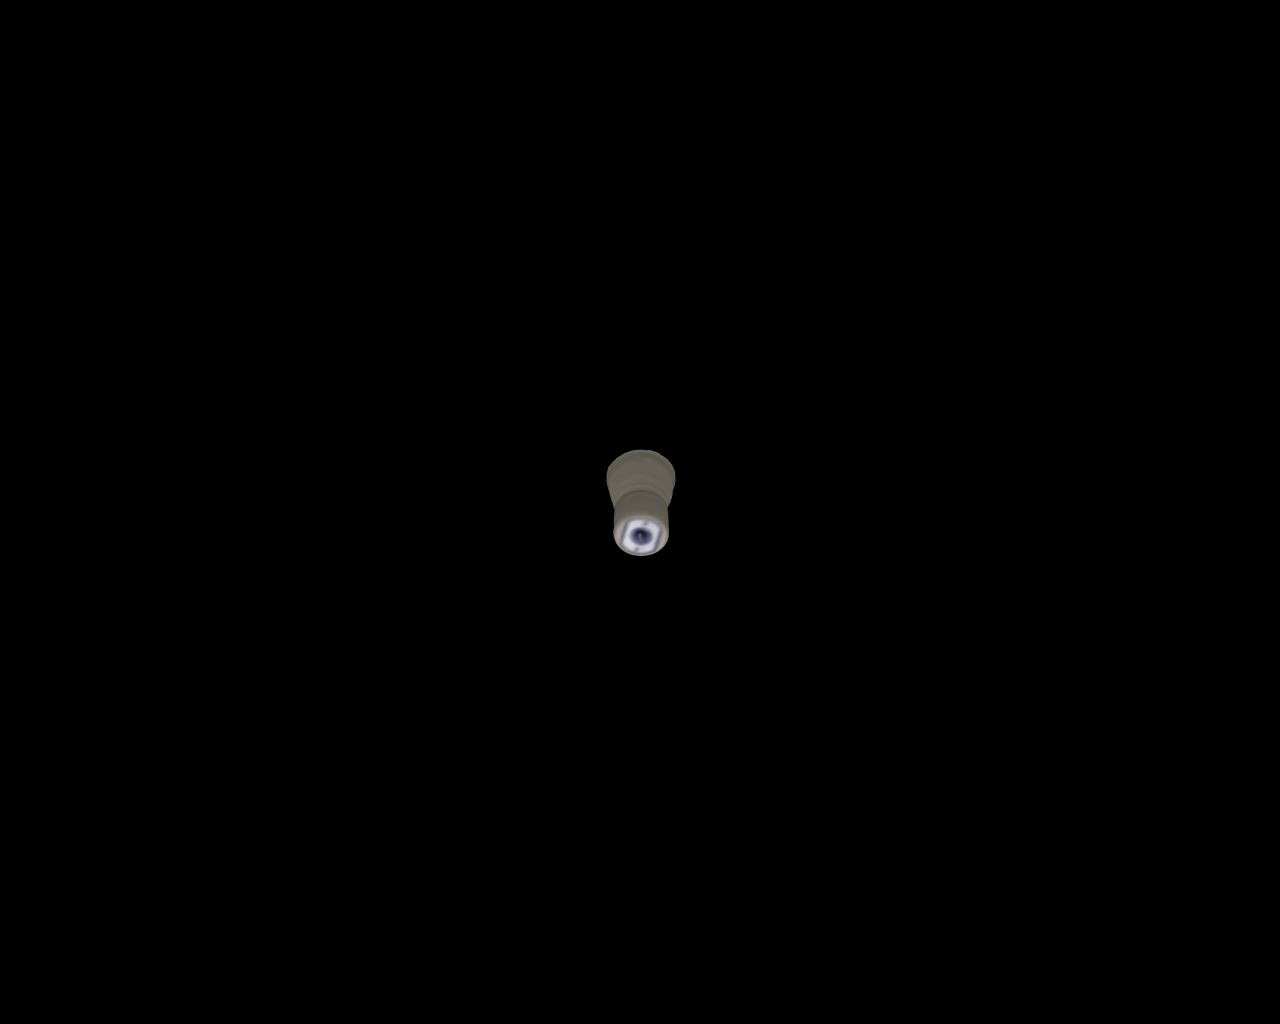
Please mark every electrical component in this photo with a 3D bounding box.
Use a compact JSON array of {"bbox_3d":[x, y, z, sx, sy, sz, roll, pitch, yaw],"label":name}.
[{"bbox_3d":[0.001,-0.003,0.650,0.044,0.044,0.065,0,36,0],"label":"electrical component"}]
